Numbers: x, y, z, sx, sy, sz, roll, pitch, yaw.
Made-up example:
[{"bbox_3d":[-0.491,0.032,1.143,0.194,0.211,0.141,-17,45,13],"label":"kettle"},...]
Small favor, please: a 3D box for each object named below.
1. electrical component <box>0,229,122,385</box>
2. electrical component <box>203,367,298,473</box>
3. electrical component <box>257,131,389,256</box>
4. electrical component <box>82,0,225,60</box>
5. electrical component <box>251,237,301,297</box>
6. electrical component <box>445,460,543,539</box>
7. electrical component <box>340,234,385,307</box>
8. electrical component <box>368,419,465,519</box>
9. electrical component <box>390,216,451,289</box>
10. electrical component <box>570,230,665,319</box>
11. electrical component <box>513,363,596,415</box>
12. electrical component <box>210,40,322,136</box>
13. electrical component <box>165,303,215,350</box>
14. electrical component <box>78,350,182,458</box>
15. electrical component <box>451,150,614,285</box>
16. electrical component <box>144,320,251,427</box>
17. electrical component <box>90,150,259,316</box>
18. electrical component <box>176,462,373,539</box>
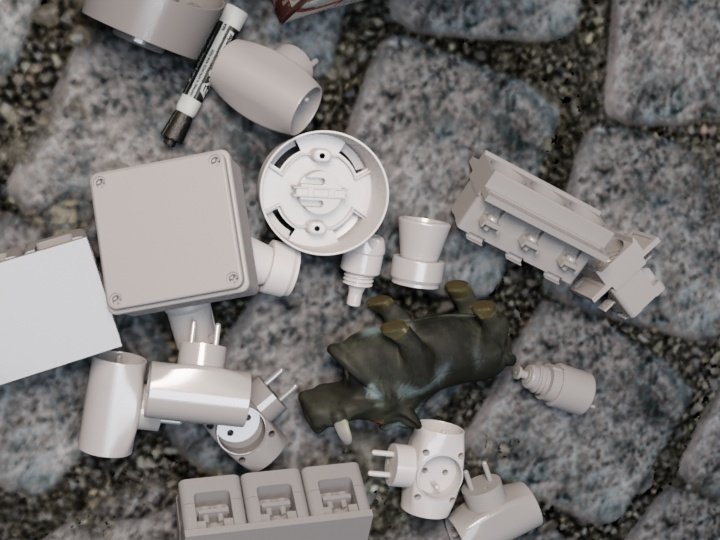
[{"bbox_3d":[-0.269,0.034,0.820,0.150,0.062,0.089,-18,103,-11],"label":"electrical component"},{"bbox_3d":[-0.087,0.114,0.891,0.079,0.044,0.077,-41,107,-5],"label":"electrical component"},{"bbox_3d":[-0.033,-0.063,0.864,0.099,0.064,0.099,-3,100,-15],"label":"electrical component"},{"bbox_3d":[-0.153,-0.197,0.795,0.099,0.099,0.064,20,100,-17],"label":"electrical component"},{"bbox_3d":[-0.081,-0.005,0.872,0.055,0.045,0.045,14,95,-17],"label":"electrical component"},{"bbox_3d":[0.114,0.209,0.960,0.077,0.044,0.079,-23,104,-13],"label":"electrical component"},{"bbox_3d":[0.000,0.000,0.900,0.035,0.035,0.061,8,102,-16],"label":"electrical component"},{"bbox_3d":[0.046,0.171,0.936,0.079,0.044,0.077,8,97,-15],"label":"electrical component"},{"bbox_3d":[0.050,-0.015,0.905,0.045,0.045,0.055,6,98,-16],"label":"electrical component"},{"bbox_3d":[0.234,0.005,0.960,0.081,0.042,0.063,-42,111,-4],"label":"electrical component"},{"bbox_3d":[0.174,0.102,0.960,0.078,0.040,0.040,19,94,-17],"label":"electrical component"},{"bbox_3d":[-0.063,-0.152,0.846,0.077,0.043,0.079,32,50,13],"label":"electrical component"},{"bbox_3d":[-0.137,0.038,0.868,0.040,0.040,0.046,-15,108,-12],"label":"electrical component"},{"bbox_3d":[-0.181,0.109,0.866,0.079,0.043,0.077,9,97,-16],"label":"electrical component"},{"bbox_3d":[0.144,-0.042,0.915,0.121,0.078,0.063,25,114,-17],"label":"electrical component"},{"bbox_3d":[-0.124,0.079,0.836,0.077,0.043,0.079,8,78,-13],"label":"electrical component"},{"bbox_3d":[-0.140,-0.026,0.819,0.109,0.056,0.108,-10,83,5],"label":"electrical component"},{"bbox_3d":[-0.074,0.211,0.889,0.150,0.061,0.089,-3,133,-14],"label":"electrical component"}]
